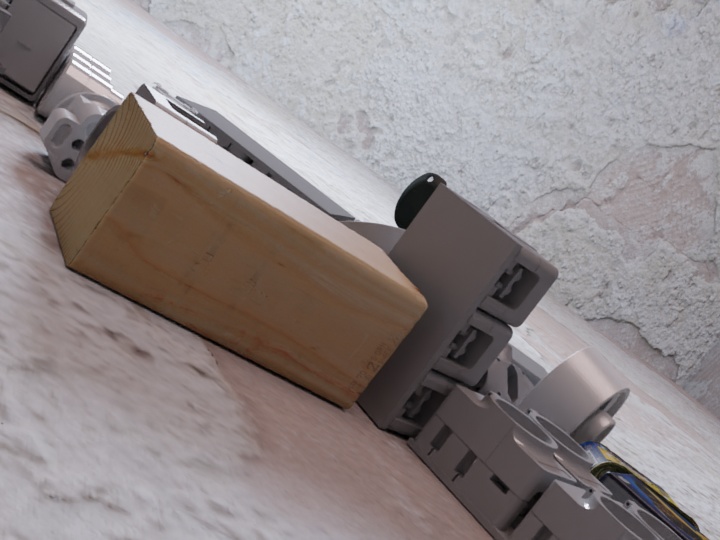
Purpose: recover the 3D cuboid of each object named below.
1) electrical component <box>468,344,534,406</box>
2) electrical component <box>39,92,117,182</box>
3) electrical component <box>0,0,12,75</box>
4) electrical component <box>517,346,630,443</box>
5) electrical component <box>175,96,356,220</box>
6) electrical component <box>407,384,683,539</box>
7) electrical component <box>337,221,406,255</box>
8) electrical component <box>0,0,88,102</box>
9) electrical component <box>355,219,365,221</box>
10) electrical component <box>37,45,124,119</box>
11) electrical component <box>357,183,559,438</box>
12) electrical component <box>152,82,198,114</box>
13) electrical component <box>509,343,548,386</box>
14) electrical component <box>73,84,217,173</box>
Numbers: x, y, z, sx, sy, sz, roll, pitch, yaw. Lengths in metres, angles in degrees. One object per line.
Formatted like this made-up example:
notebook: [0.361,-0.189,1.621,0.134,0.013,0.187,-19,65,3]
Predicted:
electrical component: [0.121,0.091,0.981,0.077,0.043,0.079,29,53,-42]
electrical component: [-0.187,-0.090,0.751,0.078,0.058,0.057,30,13,-37]
electrical component: [-0.320,-0.203,0.809,0.121,0.063,0.079,41,9,28]
electrical component: [0.190,0.127,0.948,0.060,0.108,0.108,47,12,24]
electrical component: [-0.105,-0.084,1.047,0.186,0.060,0.105,38,8,10]
electrical component: [0.130,0.154,0.683,0.105,0.060,0.186,27,12,-48]
electrical component: [0.000,0.000,0.815,0.099,0.064,0.099,4,-3,0]
electrical component: [-0.264,-0.193,0.868,0.062,0.096,0.061,33,9,-21]
electrical component: [0.007,-0.015,1.154,0.059,0.053,0.095,34,9,-20]
electrical component: [-0.224,-0.141,0.902,0.074,0.052,0.138,34,8,-22]
electrical component: [0.054,0.031,0.738,0.062,0.150,0.089,28,12,-44]
electrical component: [-0.184,-0.131,0.974,0.081,0.063,0.042,35,9,-10]
electrical component: [0.144,0.105,1.065,0.100,0.048,0.099,35,8,-10]
electrical component: [-0.143,-0.067,0.685,0.056,0.089,0.050,32,9,-31]
